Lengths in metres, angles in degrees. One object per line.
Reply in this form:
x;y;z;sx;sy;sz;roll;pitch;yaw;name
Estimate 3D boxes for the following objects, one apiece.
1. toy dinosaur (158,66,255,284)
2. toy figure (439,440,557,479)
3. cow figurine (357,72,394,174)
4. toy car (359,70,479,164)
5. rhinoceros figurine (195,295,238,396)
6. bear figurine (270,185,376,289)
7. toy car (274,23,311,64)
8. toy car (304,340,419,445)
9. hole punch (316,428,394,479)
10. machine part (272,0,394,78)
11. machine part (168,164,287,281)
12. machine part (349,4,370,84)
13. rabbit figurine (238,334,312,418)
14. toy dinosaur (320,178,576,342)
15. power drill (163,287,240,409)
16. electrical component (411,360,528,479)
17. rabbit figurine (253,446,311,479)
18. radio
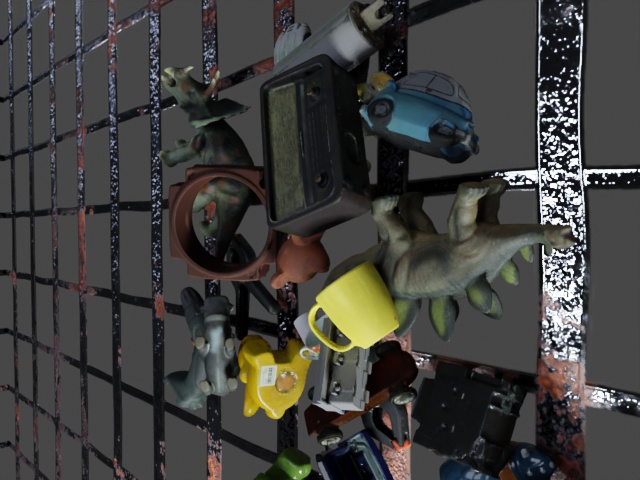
-0.192;-0.135;1.045;0.192;0.131;0.404;-23;87;22;toy dinosaur
0.221;0.283;0.671;0.154;0.064;0.058;-33;31;36;toy figure
0.047;-0.177;0.810;0.068;0.098;0.167;42;120;43;cow figurine
0.141;-0.171;0.713;0.162;0.109;0.103;23;90;34;toy car
-0.190;0.200;1.024;0.112;0.073;0.190;80;-177;-82;rhinoceros figurine
-0.005;-0.004;0.854;0.132;0.120;0.195;23;114;32;bear figurine
-0.043;-0.272;0.929;0.074;0.056;0.201;0;91;46;toy car
0.059;0.227;0.787;0.202;0.053;0.089;-39;46;22;toy car
0.060;0.355;0.820;0.092;0.115;0.142;-31;71;-3;hole punch
0.010;-0.275;0.808;0.243;0.079;0.079;-26;73;39;machine part
-0.163;-0.032;0.956;0.202;0.087;0.200;4;101;10;machine part
0.051;-0.293;0.847;0.084;0.039;0.138;-3;87;38;machine part
-0.095;0.236;0.978;0.173;0.122;0.162;24;118;58;rabbit figurine
0.129;0.032;0.730;0.472;0.105;0.198;-8;90;56;toy dinosaur
-0.266;0.244;1.165;0.232;0.086;0.207;45;114;32;power drill
0.177;0.219;0.677;0.134;0.058;0.115;-2;61;57;electrical component
-0.041;0.474;0.910;0.170;0.121;0.159;33;119;24;rabbit figurine
-0.009;-0.129;0.743;0.131;0.073;0.229;-17;70;34;radio
